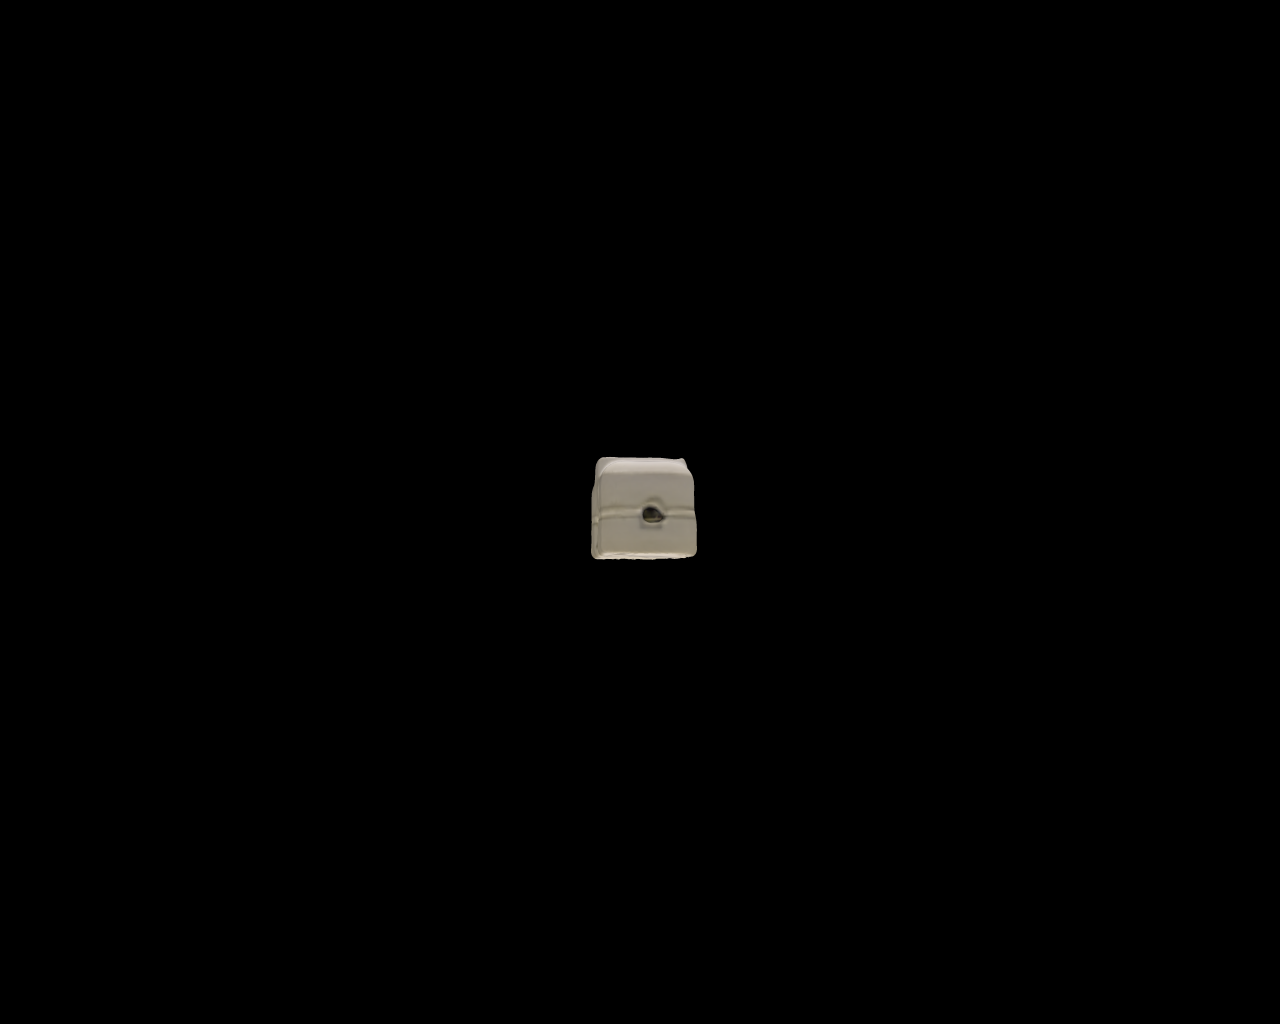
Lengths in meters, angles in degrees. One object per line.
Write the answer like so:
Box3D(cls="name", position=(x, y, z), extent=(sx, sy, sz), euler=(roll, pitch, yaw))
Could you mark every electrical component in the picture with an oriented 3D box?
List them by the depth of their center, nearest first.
Box3D(cls="electrical component", position=(0.001, -0.003, 0.650), extent=(0.054, 0.059, 0.095), euler=(1, -4, -7))
